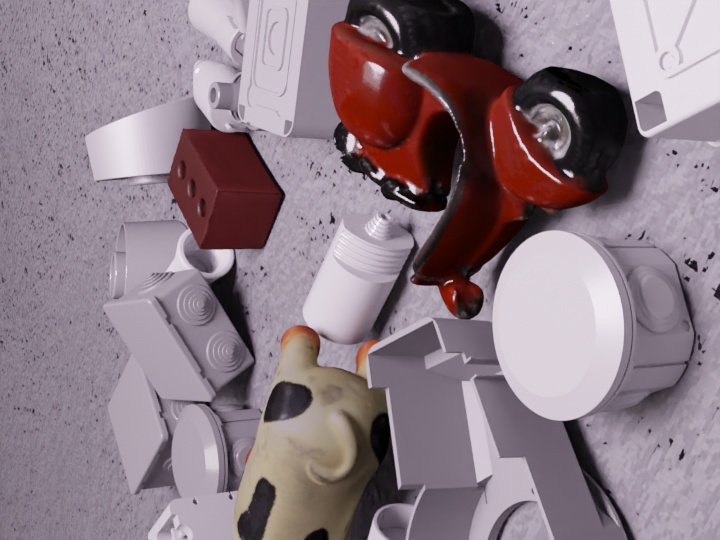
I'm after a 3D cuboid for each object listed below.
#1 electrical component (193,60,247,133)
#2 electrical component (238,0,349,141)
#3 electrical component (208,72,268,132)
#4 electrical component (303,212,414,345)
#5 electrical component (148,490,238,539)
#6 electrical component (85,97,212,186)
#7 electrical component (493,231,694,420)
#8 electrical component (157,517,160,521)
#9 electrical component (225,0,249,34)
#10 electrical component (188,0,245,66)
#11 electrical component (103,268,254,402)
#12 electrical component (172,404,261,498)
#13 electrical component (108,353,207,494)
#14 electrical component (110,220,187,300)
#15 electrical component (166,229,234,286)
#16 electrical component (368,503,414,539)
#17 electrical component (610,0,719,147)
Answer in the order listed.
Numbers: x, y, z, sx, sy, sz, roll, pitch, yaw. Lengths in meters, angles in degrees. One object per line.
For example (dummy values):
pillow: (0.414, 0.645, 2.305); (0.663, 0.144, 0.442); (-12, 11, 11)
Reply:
electrical component: (-0.103, -0.132, 0.788); (0.078, 0.040, 0.040); (51, 132, 45)
electrical component: (-0.028, -0.138, 0.655); (0.078, 0.057, 0.113); (27, 113, 54)
electrical component: (-0.069, -0.114, 0.715); (0.048, 0.062, 0.048); (2, 92, 58)
electrical component: (0.000, 0.000, 0.627); (0.043, 0.043, 0.081); (59, 137, 38)
electrical component: (-0.092, 0.185, 0.731); (0.055, 0.089, 0.050); (-53, 48, 43)
electrical component: (-0.161, -0.099, 0.831); (0.099, 0.099, 0.064); (2, 99, 57)
electrical component: (0.099, 0.023, 0.465); (0.080, 0.051, 0.080); (2, 92, 57)
electrical component: (-0.134, 0.220, 0.841); (0.043, 0.043, 0.062); (-29, 69, 54)
electrical component: (-0.068, -0.193, 0.704); (0.063, 0.081, 0.042); (83, 163, -50)
electrical component: (-0.090, -0.174, 0.767); (0.065, 0.044, 0.044); (50, 131, 39)
electrical component: (-0.134, 0.048, 0.800); (0.100, 0.048, 0.099); (-8, 116, 55)
electrical component: (-0.101, 0.136, 0.781); (0.080, 0.051, 0.080); (2, 92, 57)
electrical component: (-0.163, 0.122, 0.878); (0.099, 0.048, 0.099); (-58, 45, 41)
electrical component: (-0.176, 0.006, 0.906); (0.099, 0.064, 0.099); (-177, 90, -71)
electrical component: (-0.128, 0.000, 0.831); (0.065, 0.044, 0.044); (-45, 54, 54)
electrical component: (0.020, 0.176, 0.599); (0.043, 0.043, 0.081); (41, 125, 49)
electrical component: (0.145, -0.113, 0.386); (0.109, 0.056, 0.108); (-28, 68, 55)
